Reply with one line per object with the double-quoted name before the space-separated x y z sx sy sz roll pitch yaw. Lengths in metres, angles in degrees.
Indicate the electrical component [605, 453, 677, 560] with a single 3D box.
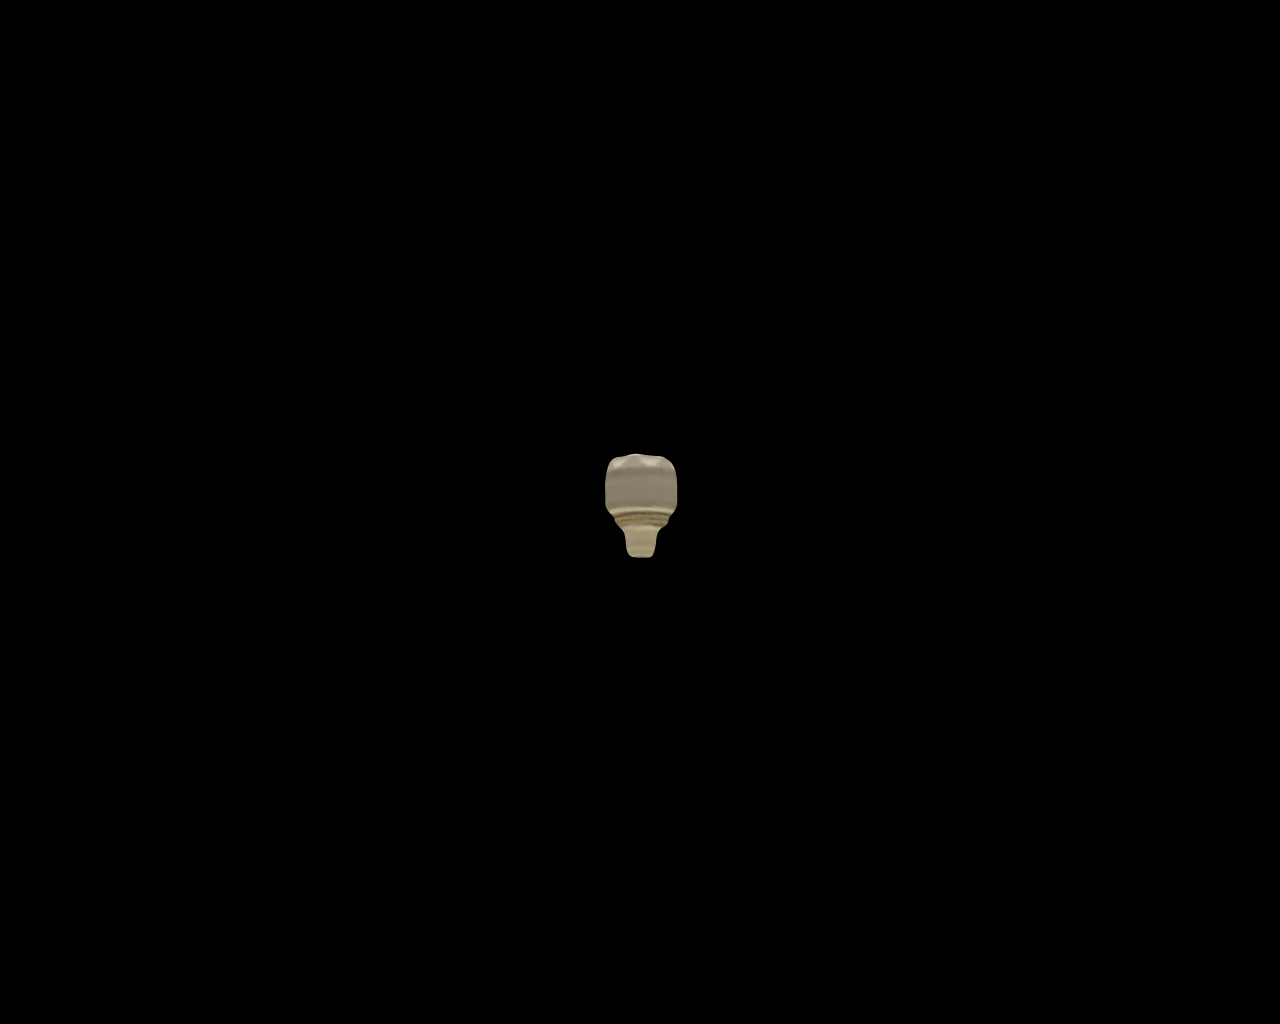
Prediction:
"electrical component" 0.001 -0.003 0.650 0.043 0.062 0.043 0 -9 0
